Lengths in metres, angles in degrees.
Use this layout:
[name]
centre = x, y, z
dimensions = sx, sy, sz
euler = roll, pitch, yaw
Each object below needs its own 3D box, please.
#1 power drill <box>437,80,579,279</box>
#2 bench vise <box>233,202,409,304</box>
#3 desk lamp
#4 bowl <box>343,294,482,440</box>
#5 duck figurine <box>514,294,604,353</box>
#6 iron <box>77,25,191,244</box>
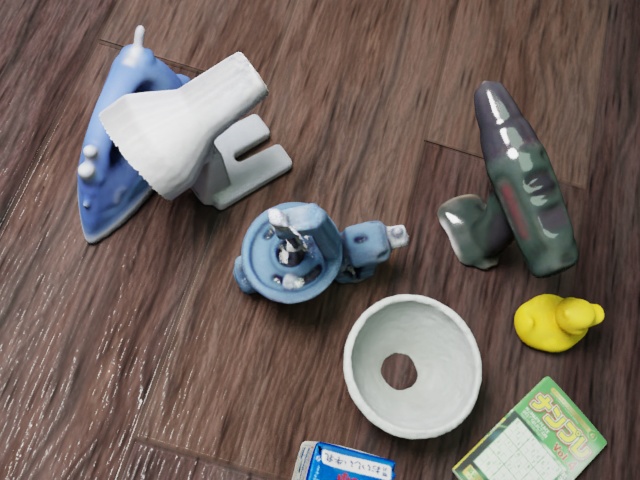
[power drill]
centre = 0.220, -0.051, 0.710
dimensions = 0.076, 0.208, 0.229
euler = -21, 75, -13
[bench vise]
centre = 0.000, -0.008, 0.661
dimensions = 0.208, 0.219, 0.121
euler = -27, 76, -15
[desk lamp]
centre = -0.137, -0.123, 0.687
dimensions = 0.203, 0.213, 0.118
euler = -33, 78, -16
[bowl]
centre = 0.105, 0.155, 0.696
dimensions = 0.167, 0.074, 0.167
euler = 2, 71, -6
[duck figurine]
centre = 0.310, 0.101, 0.734
dimensions = 0.104, 0.086, 0.077
euler = -4, 72, -8
[iron]
centre = -0.251, -0.133, 0.714
dimensions = 0.118, 0.141, 0.258
euler = 16, 70, -1
